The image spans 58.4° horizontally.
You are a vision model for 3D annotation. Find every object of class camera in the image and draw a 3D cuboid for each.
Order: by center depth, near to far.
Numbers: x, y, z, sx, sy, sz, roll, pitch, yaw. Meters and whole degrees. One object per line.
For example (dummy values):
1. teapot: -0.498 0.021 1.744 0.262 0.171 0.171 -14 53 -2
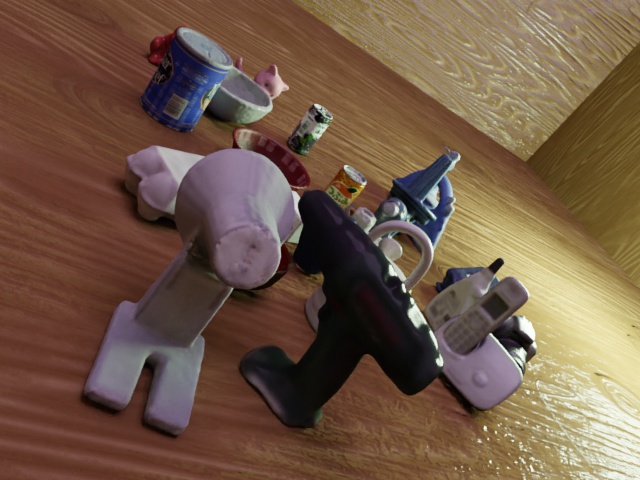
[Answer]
1. camera: 0.320 0.183 1.014 0.143 0.100 0.137 39 25 0

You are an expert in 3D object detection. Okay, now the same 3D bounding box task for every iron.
1. iron: 0.259 -0.084 1.328 0.119 0.141 0.258 27 27 -24

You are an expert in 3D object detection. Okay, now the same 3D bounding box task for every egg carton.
1. egg carton: -0.186 -0.069 0.777 0.151 0.069 0.107 5 41 -51

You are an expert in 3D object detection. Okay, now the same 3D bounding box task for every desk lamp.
1. desk lamp: -0.106 0.034 0.544 0.118 0.213 0.203 29 27 -20

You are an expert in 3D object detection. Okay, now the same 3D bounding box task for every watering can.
1. watering can: 0.073 0.049 0.788 0.101 0.194 0.172 29 27 -20

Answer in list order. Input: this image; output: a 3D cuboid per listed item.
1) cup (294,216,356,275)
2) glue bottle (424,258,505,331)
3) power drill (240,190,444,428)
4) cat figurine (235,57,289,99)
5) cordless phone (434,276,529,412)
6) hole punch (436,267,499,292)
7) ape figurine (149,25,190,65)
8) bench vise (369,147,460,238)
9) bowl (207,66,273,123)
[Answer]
1. cup: 0.008 0.003 0.893 0.091 0.095 0.118 44 25 11
2. glue bottle: 0.255 0.094 0.987 0.037 0.173 0.078 23 29 -30
3. power drill: 0.009 0.091 0.612 0.229 0.208 0.076 46 25 13
4. cat figurine: -0.137 -0.340 1.239 0.128 0.117 0.067 34 25 -12
5. cordless phone: 0.269 0.158 0.885 0.147 0.185 0.094 49 27 20
6. hole punch: 0.300 0.102 1.133 0.101 0.091 0.108 21 30 -34
7. ape figurine: -0.288 -0.385 1.137 0.078 0.092 0.076 38 25 -2
8. bench vise: 0.197 -0.082 1.145 0.121 0.219 0.207 38 25 -3
9. bowl: -0.182 -0.283 1.135 0.168 0.074 0.167 31 26 -17
